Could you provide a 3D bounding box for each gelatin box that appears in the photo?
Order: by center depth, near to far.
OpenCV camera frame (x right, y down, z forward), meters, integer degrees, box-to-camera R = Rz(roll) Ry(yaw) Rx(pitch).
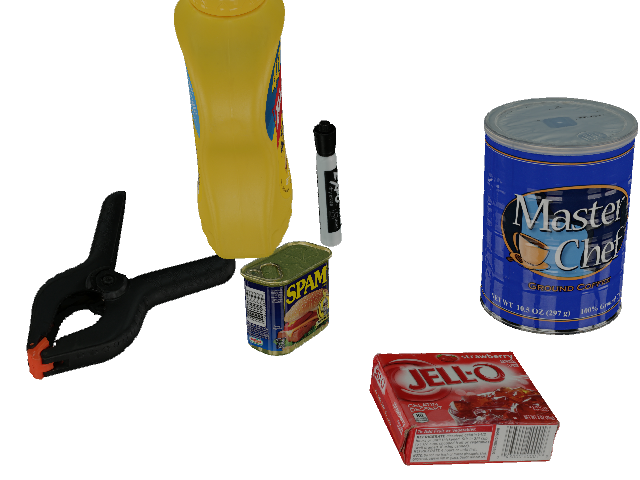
[{"bbox_3d":[0.079,0.093,0.605,0.089,0.030,0.073,1,26,-13],"label":"gelatin box"}]

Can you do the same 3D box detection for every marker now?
[{"bbox_3d":[0.006,-0.048,0.908,0.020,0.121,0.020,-2,37,2],"label":"marker"}]

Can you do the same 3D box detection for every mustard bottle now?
[{"bbox_3d":[-0.047,-0.084,0.589,0.058,0.096,0.192,-1,-42,1],"label":"mustard bottle"}]

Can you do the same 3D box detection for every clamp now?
[{"bbox_3d":[-0.160,0.030,0.790,0.120,0.039,0.171,33,50,26],"label":"clamp"}]

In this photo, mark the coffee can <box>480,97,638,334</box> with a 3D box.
[{"bbox_3d":[0.166,-0.019,0.755,0.103,0.140,0.103,-2,25,1],"label":"coffee can"}]

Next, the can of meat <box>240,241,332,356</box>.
[{"bbox_3d":[-0.033,0.059,1.085,0.058,0.084,0.101,15,27,33],"label":"can of meat"}]
